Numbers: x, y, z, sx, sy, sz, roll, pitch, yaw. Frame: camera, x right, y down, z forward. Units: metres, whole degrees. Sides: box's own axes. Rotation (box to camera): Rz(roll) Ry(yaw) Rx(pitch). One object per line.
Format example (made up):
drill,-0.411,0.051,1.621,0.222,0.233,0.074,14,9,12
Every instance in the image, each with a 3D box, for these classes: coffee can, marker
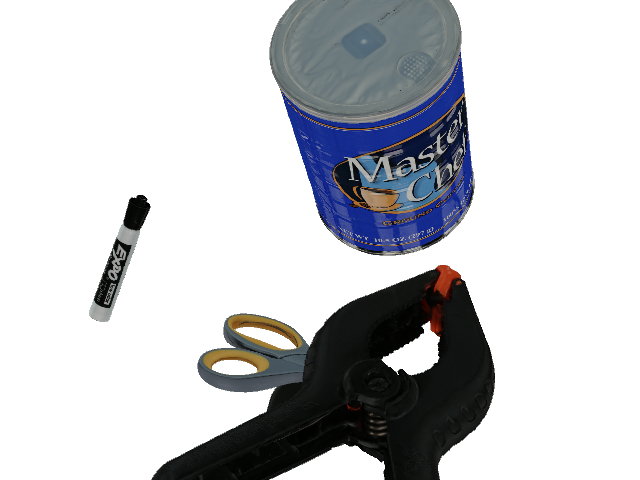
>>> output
coffee can,0.035,-0.070,0.621,0.103,0.102,0.140,0,-31,12
marker,-0.171,0.015,0.911,0.020,0.121,0.020,20,22,-9

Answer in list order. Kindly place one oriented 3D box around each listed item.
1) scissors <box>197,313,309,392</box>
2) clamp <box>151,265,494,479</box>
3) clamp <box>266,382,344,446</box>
scissors,-0.006,0.103,0.771,0.202,0.016,0.096,24,36,35
clamp,0.028,0.076,0.423,0.120,0.039,0.171,30,51,21
clamp,0.025,0.161,1.063,0.165,0.036,0.209,23,30,27
